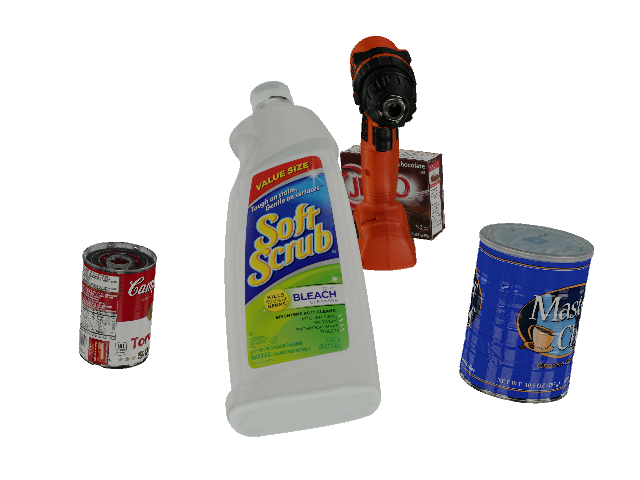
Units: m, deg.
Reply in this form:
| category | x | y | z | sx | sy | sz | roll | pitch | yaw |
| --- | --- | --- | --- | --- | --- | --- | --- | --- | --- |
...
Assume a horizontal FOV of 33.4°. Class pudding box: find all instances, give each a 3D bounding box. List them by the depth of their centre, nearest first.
| category | x | y | z | sx | sy | sz | roll | pitch | yaw |
| --- | --- | --- | --- | --- | --- | --- | --- | --- | --- |
| pudding box | 0.079 | -0.054 | 1.163 | 0.114 | 0.090 | 0.039 | 8 | 25 | 31 |

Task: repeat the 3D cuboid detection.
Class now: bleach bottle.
| category | x | y | z | sx | sy | sz | roll | pitch | yaw |
| --- | --- | --- | --- | --- | --- | --- | --- | --- | --- |
| bleach bottle | -0.026 | 0.001 | 0.731 | 0.102 | 0.251 | 0.068 | -9 | -28 | -1 |

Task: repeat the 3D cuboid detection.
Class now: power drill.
| category | x | y | z | sx | sy | sz | roll | pitch | yaw |
| --- | --- | --- | --- | --- | --- | --- | --- | --- | --- |
| power drill | 0.056 | -0.072 | 0.925 | 0.057 | 0.188 | 0.184 | -1 | 23 | 0 |

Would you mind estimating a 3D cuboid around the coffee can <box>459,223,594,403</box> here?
| category | x | y | z | sx | sy | sz | roll | pitch | yaw |
| --- | --- | --- | --- | --- | --- | --- | --- | --- | --- |
| coffee can | 0.188 | 0.065 | 0.984 | 0.103 | 0.140 | 0.103 | 6 | 16 | -2 |

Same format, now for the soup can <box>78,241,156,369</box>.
| category | x | y | z | sx | sy | sz | roll | pitch | yaw |
| --- | --- | --- | --- | --- | --- | --- | --- | --- | --- |
| soup can | -0.191 | 0.061 | 1.001 | 0.068 | 0.102 | 0.068 | 7 | 21 | -3 |
